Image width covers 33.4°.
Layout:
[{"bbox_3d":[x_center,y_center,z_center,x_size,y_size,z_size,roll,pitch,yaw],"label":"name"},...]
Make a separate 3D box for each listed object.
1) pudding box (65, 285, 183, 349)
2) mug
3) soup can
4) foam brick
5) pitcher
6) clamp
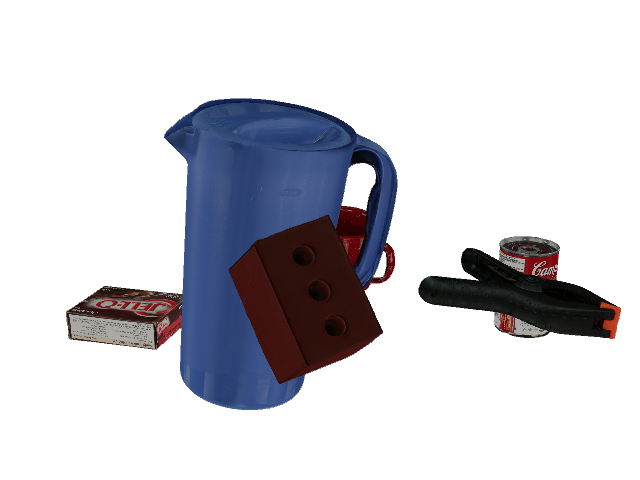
[{"bbox_3d":[-0.218,0.087,1.214,0.114,0.039,0.090,3,17,17],"label":"pudding box"},{"bbox_3d":[0.035,0.016,1.272,0.117,0.081,0.093,16,27,23],"label":"mug"},{"bbox_3d":[0.237,0.053,1.231,0.068,0.102,0.068,1,17,-1],"label":"soup can"},{"bbox_3d":[-0.010,0.035,0.619,0.052,0.078,0.051,-21,-9,-28],"label":"foam brick"},{"bbox_3d":[-0.042,0.013,0.880,0.149,0.243,0.144,23,27,32],"label":"pitcher"},{"bbox_3d":[0.183,0.046,0.960,0.171,0.039,0.120,16,27,15],"label":"clamp"}]
